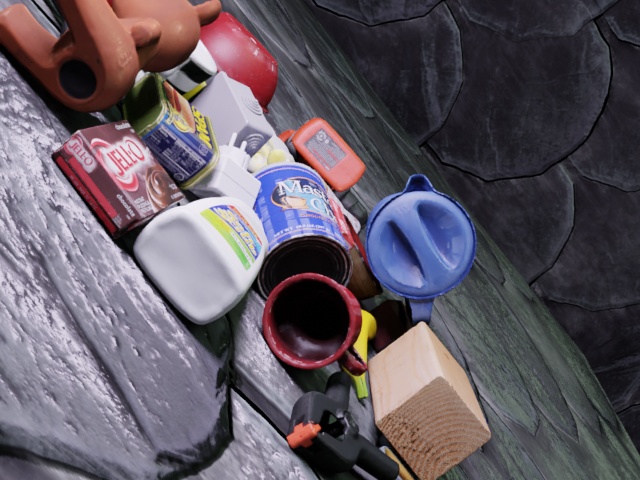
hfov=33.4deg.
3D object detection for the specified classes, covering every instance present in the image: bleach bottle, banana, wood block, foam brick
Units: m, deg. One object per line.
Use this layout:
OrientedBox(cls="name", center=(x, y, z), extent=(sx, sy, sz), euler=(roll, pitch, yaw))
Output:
OrientedBox(cls="bleach bottle", center=(-0.098, -0.001, 1.001), extent=(0.102, 0.068, 0.250), euler=(52, 11, -7))
OrientedBox(cls="banana", center=(0.043, 0.119, 1.262), extent=(0.197, 0.037, 0.069), euler=(-67, 150, -72))
OrientedBox(cls="wood block", center=(0.118, 0.177, 1.201), extent=(0.091, 0.090, 0.206), euler=(51, 7, -8))
OrientedBox(cls="foam brick", center=(0.092, 0.114, 1.403), extent=(0.053, 0.051, 0.078), euler=(57, 13, 13))

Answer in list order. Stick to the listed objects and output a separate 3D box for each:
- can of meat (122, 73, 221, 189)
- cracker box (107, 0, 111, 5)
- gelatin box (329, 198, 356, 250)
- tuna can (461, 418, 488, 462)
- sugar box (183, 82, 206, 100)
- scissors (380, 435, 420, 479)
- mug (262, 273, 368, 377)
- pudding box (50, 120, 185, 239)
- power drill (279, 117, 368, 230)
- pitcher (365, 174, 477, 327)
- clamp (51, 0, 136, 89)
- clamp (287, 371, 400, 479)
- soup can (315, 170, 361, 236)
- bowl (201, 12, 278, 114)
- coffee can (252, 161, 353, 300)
OrientedBox(cls="can of meat", center=(-0.156, -0.114, 1.098), extent=(0.083, 0.057, 0.102), euler=(42, 18, -36))
OrientedBox(cls="cracker box", center=(-0.220, -0.363, 1.266), extent=(0.072, 0.164, 0.214), euler=(35, 23, -50))
OrientedBox(cls="gelatin box", center=(-0.008, 0.001, 1.249), extent=(0.030, 0.089, 0.073), euler=(45, 16, -35))
OrientedBox(cls="tuna can", center=(0.154, 0.227, 1.256), extent=(0.033, 0.086, 0.086), euler=(52, 13, -16))
OrientedBox(cls="sugar box", center=(-0.196, -0.249, 1.328), extent=(0.093, 0.048, 0.176), euler=(46, 11, -34))
OrientedBox(cls="scissors", center=(0.118, 0.281, 1.146), extent=(0.201, 0.016, 0.096), euler=(50, 12, -24))
OrientedBox(cls="mug", center=(0.005, 0.089, 1.065), extent=(0.117, 0.093, 0.081), euler=(45, 6, 11))
OrientedBox(cls="pudding box", center=(-0.172, -0.054, 0.919), extent=(0.090, 0.039, 0.113), euler=(54, 13, -3))
OrientedBox(cls="power drill", center=(0.011, -0.092, 1.504), extent=(0.184, 0.057, 0.188), euler=(45, -11, -1))
OrientedBox(cls="pitcher", center=(0.119, 0.007, 1.386), extent=(0.145, 0.149, 0.243), euler=(41, 3, -3))
OrientedBox(cls="clamp", center=(-0.240, -0.216, 1.095), extent=(0.164, 0.036, 0.210), euler=(41, 21, -41))
OrientedBox(cls="clamp", center=(0.013, 0.170, 1.004), extent=(0.120, 0.039, 0.171), euler=(57, 13, 27))
OrientedBox(cls="soup can", center=(0.000, -0.035, 1.420), extent=(0.102, 0.068, 0.068), euler=(48, 14, -26))
OrientedBox(cls="bowl", center=(-0.104, -0.235, 1.348), extent=(0.162, 0.055, 0.162), euler=(45, 9, -9))
OrientedBox(cls="coffee can", center=(-0.029, -0.006, 1.160), extent=(0.102, 0.103, 0.140), euler=(45, 16, -36))
